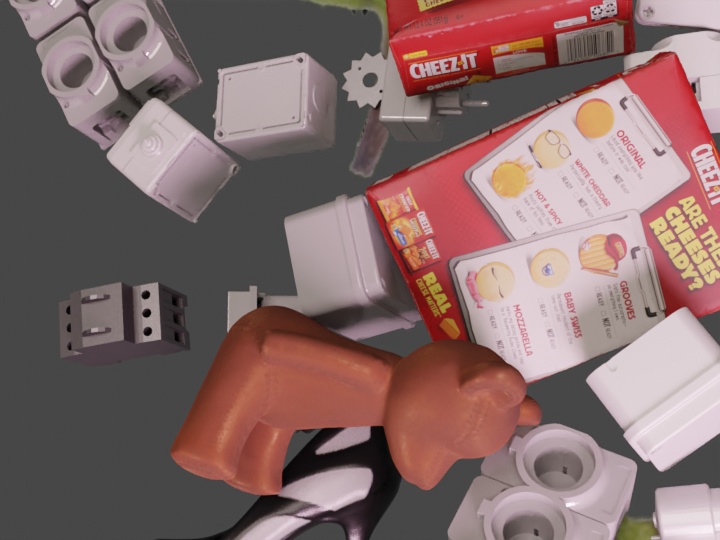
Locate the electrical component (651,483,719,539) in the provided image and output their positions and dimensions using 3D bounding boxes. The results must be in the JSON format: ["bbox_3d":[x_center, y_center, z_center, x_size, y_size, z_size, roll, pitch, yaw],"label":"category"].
[{"bbox_3d":[0.223,0.156,0.683,0.078,0.040,0.040,-9,74,16],"label":"electrical component"}]

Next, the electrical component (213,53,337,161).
[{"bbox_3d":[-0.069,-0.124,0.846,0.096,0.061,0.061,-5,75,25],"label":"electrical component"}]

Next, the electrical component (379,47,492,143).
[{"bbox_3d":[0.061,-0.134,0.808,0.077,0.047,0.065,4,78,19],"label":"electrical component"}]

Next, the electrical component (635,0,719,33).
[{"bbox_3d":[0.253,-0.220,0.737,0.109,0.056,0.108,12,112,21],"label":"electrical component"}]

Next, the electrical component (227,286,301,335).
[{"bbox_3d":[-0.065,0.041,0.795,0.064,0.081,0.042,1,76,-5],"label":"electrical component"}]

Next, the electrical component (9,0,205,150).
[{"bbox_3d":[-0.225,-0.213,0.917,0.105,0.060,0.186,-32,69,9],"label":"electrical component"}]

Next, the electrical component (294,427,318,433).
[{"bbox_3d":[-0.024,0.085,0.784,0.078,0.040,0.040,-37,68,6],"label":"electrical component"}]

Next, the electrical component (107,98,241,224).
[{"bbox_3d":[-0.150,-0.089,0.840,0.061,0.096,0.061,39,90,23],"label":"electrical component"}]

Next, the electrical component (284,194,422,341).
[{"bbox_3d":[0.000,0.000,0.759,0.057,0.113,0.078,-17,72,17],"label":"electrical component"}]

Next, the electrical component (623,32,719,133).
[{"bbox_3d":[0.232,-0.128,0.747,0.089,0.050,0.055,-5,76,18],"label":"electrical component"}]

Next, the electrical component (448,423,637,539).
[{"bbox_3d":[0.104,0.174,0.671,0.089,0.061,0.150,19,53,22],"label":"electrical component"}]

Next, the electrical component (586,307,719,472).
[{"bbox_3d":[0.196,0.078,0.673,0.078,0.113,0.057,-38,65,6],"label":"electrical component"}]
